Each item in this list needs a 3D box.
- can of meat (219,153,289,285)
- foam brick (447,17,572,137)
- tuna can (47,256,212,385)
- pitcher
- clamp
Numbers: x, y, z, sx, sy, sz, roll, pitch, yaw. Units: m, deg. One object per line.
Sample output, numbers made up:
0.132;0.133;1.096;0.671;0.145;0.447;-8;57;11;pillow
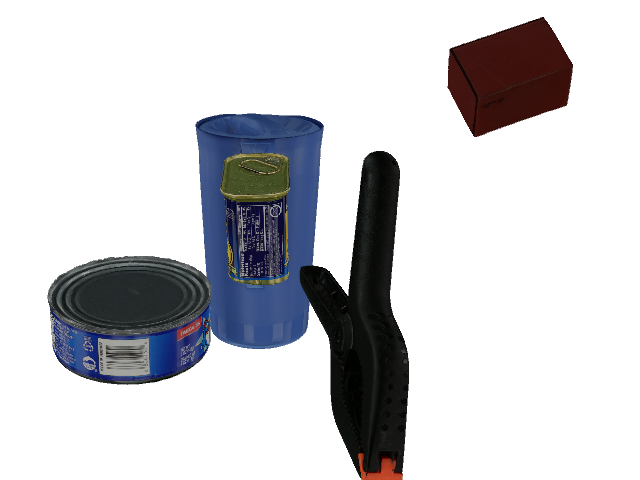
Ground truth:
-0.054;-0.019;0.917;0.057;0.084;0.102;-2;24;-2;can of meat
0.141;-0.122;0.799;0.078;0.051;0.053;-19;-28;-5;foam brick
-0.101;0.041;0.569;0.086;0.034;0.086;2;25;-1;tuna can
-0.066;-0.009;1.134;0.145;0.243;0.148;17;24;41;pitcher
0.030;0.056;0.717;0.036;0.210;0.165;4;-40;-18;clamp
